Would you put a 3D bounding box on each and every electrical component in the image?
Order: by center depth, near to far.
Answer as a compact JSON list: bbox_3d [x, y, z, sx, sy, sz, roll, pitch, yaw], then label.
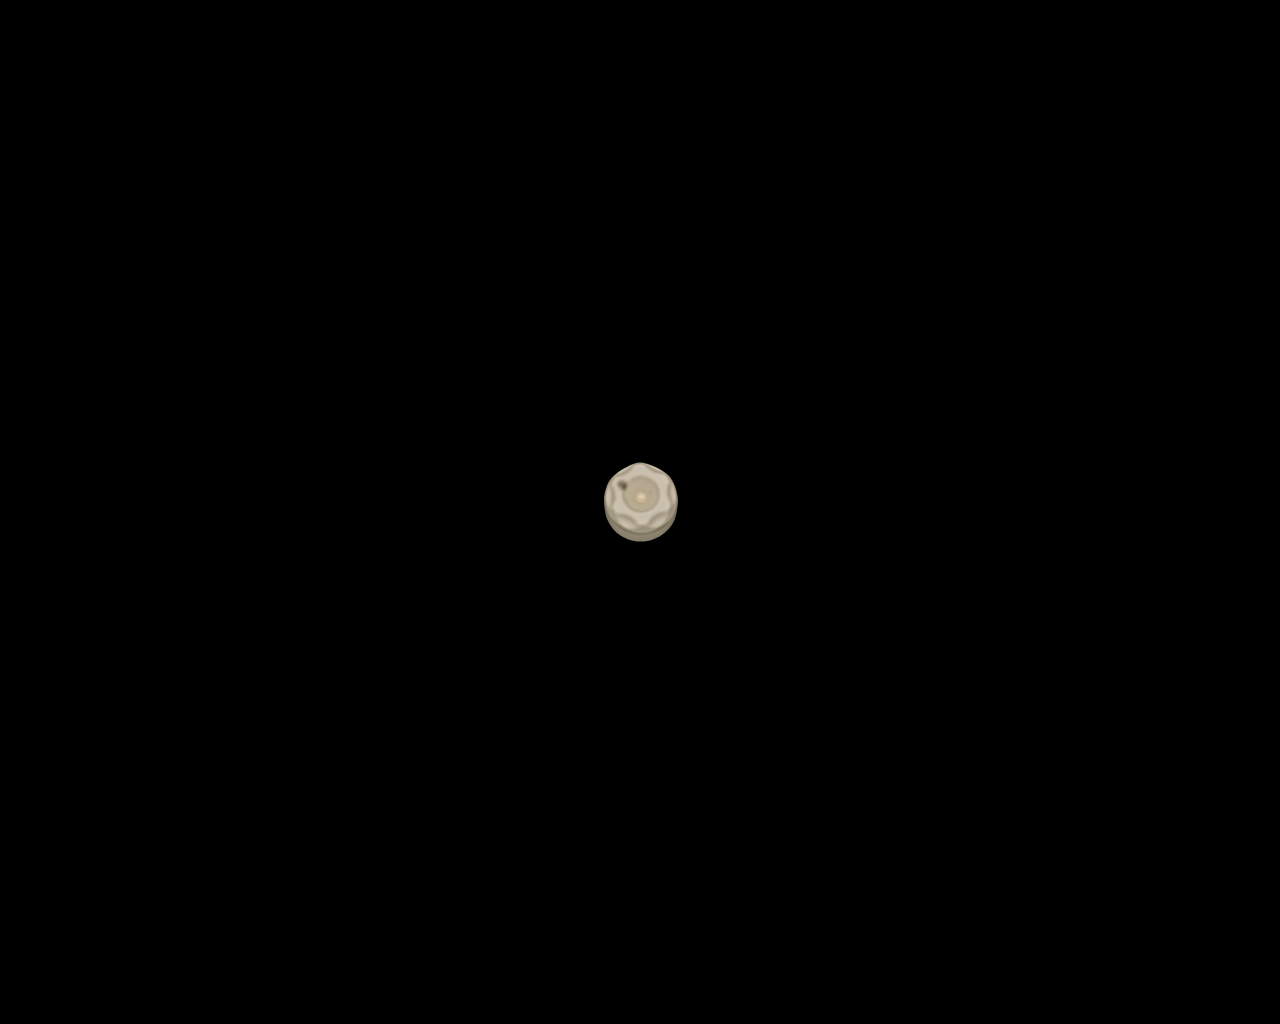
[{"bbox_3d":[0.001,-0.003,0.650,0.043,0.043,0.062,0,-16,0],"label":"electrical component"}]
